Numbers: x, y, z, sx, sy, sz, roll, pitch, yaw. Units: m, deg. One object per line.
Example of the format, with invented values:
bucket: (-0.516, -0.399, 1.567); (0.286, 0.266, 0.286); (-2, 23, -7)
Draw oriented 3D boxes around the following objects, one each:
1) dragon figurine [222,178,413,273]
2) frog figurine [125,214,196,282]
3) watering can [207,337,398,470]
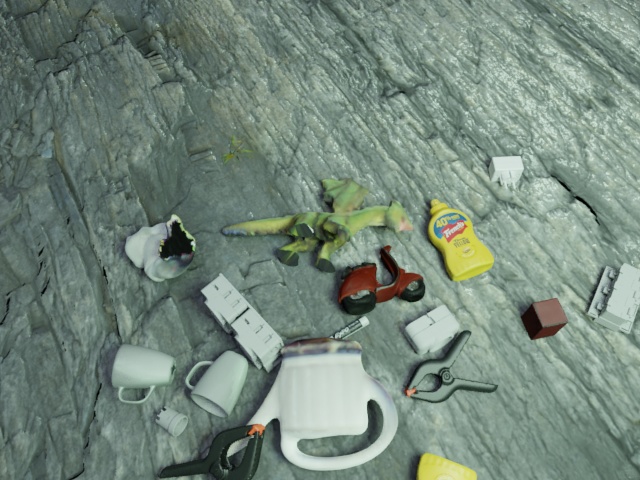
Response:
dragon figurine: (0.004, -0.059, 1.164); (0.411, 0.119, 0.248); (12, 43, 22)
frog figurine: (-0.357, 0.027, 1.134); (0.158, 0.122, 0.140); (-22, 62, 33)
watering can: (-0.037, 0.293, 0.930); (0.347, 0.102, 0.228); (-5, 68, 8)
